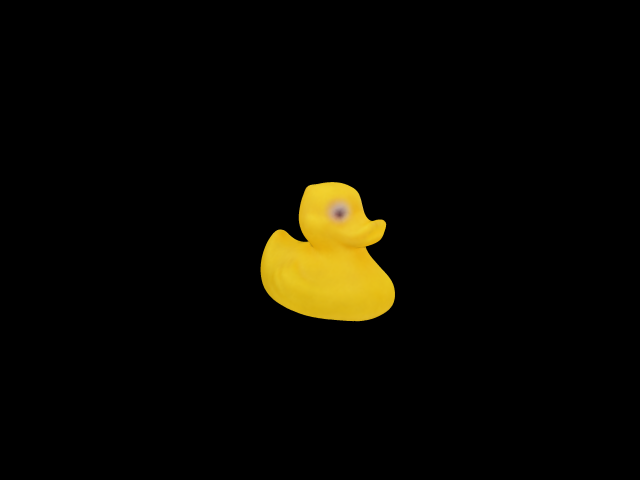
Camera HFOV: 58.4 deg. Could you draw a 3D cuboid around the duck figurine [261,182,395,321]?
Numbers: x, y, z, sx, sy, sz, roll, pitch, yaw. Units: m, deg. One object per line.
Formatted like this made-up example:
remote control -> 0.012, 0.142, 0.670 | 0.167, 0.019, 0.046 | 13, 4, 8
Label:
duck figurine -> 0.004, 0.001, 0.400 | 0.104, 0.086, 0.078 | 13, 22, 36
